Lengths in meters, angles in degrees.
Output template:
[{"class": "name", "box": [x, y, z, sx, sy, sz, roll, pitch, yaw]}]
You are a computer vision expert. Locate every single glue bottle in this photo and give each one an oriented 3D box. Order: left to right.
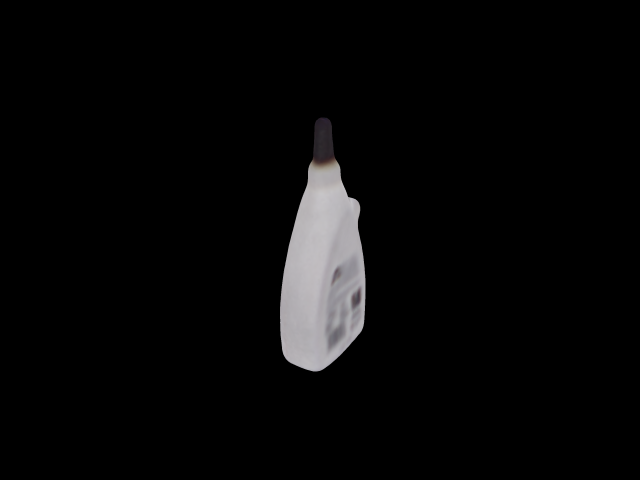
[{"class": "glue bottle", "box": [0.004, 0.001, 0.400, 0.037, 0.173, 0.078, 14, 27, 29]}]
